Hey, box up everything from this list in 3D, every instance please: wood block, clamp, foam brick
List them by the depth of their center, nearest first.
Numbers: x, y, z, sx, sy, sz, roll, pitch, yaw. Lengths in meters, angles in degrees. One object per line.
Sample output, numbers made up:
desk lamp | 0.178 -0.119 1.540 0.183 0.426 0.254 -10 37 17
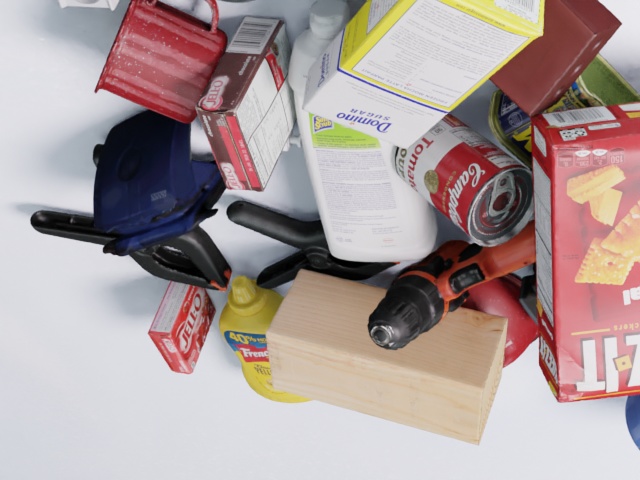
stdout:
foam brick | 0.160 -0.134 0.738 0.051 0.052 0.078 46 128 14
wood block | 0.063 0.109 1.008 0.206 0.090 0.090 13 137 17
clamp | -0.007 0.001 1.031 0.172 0.039 0.120 -7 142 24
clamp | -0.175 -0.012 1.081 0.209 0.036 0.165 27 142 -16

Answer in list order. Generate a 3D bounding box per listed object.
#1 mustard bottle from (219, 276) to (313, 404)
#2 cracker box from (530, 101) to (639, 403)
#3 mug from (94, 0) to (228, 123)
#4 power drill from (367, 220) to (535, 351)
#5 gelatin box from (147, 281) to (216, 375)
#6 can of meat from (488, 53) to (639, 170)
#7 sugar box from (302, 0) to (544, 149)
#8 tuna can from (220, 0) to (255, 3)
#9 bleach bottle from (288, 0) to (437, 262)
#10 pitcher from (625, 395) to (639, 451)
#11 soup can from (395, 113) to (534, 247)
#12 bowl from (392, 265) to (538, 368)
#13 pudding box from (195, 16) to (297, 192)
mustard bottle | -0.058 0.105 1.164 0.096 0.058 0.191 5 141 24
cracker box | 0.244 0.008 0.778 0.164 0.072 0.214 -7 115 2
mug | -0.120 -0.154 0.847 0.081 0.093 0.117 22 118 -14
power drill | 0.142 0.023 0.901 0.188 0.184 0.057 -24 98 35
gelatin box | -0.147 0.089 1.153 0.030 0.089 0.073 3 141 20
can of meat | 0.195 -0.091 0.818 0.102 0.057 0.084 37 136 -24
sugar box | 0.065 -0.129 0.733 0.093 0.048 0.176 19 155 -20
tuna can | -0.066 -0.216 0.781 0.086 0.033 0.086 11 143 8
bleach bottle | 0.035 -0.088 0.882 0.103 0.068 0.251 -1 137 12
pitcher | 0.369 0.129 0.962 0.149 0.145 0.243 21 146 -3
soup can | 0.113 -0.050 0.835 0.102 0.068 0.068 45 166 44
bowl | 0.143 0.090 1.068 0.162 0.055 0.162 11 142 8
pudding box | -0.053 -0.108 0.847 0.039 0.113 0.090 9 142 21
